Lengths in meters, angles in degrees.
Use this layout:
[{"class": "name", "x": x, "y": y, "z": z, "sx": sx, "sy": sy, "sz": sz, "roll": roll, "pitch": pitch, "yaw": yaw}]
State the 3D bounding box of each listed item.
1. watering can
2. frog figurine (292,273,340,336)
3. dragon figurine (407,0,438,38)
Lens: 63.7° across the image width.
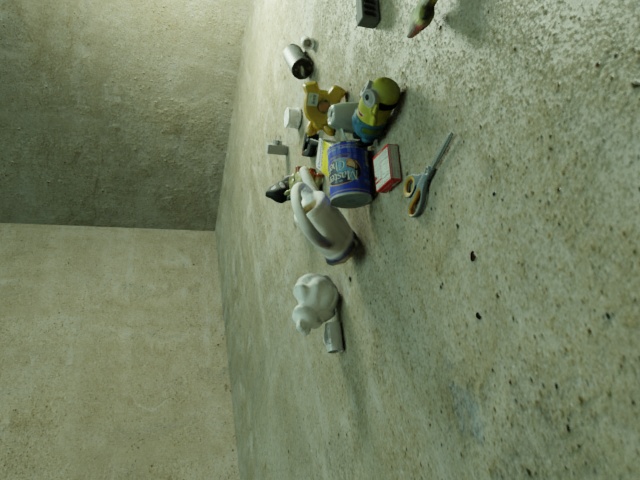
[{"class": "watering can", "x": 0.004, "y": -0.067, "z": 1.337, "sx": 0.103, "sy": 0.222, "sz": 0.354, "roll": -33, "pitch": 21, "yaw": 16}, {"class": "frog figurine", "x": -0.022, "y": 0.173, "z": 1.404, "sx": 0.121, "sy": 0.136, "sz": 0.163, "roll": -30, "pitch": 15, "yaw": 34}, {"class": "dragon figurine", "x": 0.212, "y": -0.578, "z": 0.928, "sx": 0.122, "sy": 0.407, "sz": 0.245, "roll": 6, "pitch": 9, "yaw": -11}]
